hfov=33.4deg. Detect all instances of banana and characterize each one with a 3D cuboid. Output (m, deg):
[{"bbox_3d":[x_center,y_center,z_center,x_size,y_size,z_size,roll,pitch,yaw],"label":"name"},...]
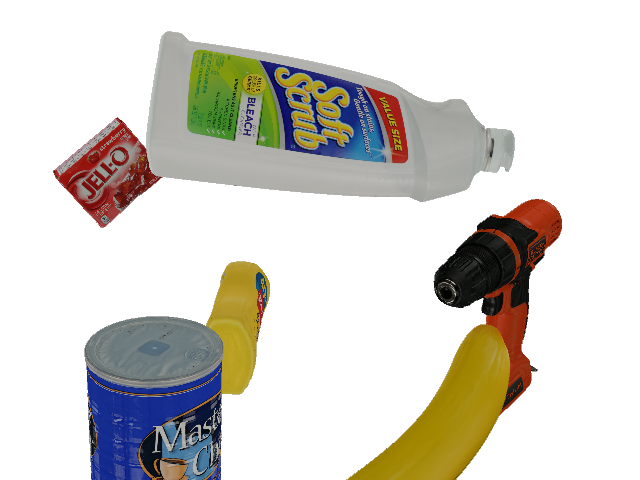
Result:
[{"bbox_3d":[0.054,0.108,0.586,0.197,0.037,0.070,-36,37,-30],"label":"banana"}]

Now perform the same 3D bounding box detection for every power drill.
[{"bbox_3d":[0.152,0.070,0.954,0.057,0.188,0.184,23,34,31],"label":"power drill"}]

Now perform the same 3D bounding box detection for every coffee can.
[{"bbox_3d":[-0.126,0.143,0.819,0.103,0.140,0.103,2,22,-1],"label":"coffee can"}]

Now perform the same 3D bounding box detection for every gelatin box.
[{"bbox_3d":[-0.215,-0.069,1.093,0.089,0.073,0.030,-41,29,-5],"label":"gelatin box"}]

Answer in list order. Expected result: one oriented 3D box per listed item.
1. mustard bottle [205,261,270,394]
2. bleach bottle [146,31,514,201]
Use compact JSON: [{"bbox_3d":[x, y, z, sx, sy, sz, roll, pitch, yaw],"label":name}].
[{"bbox_3d":[-0.090,0.078,1.173,0.058,0.096,0.191,2,28,3],"label":"mustard bottle"},{"bbox_3d":[0.009,-0.082,0.750,0.251,0.102,0.068,5,-21,-2],"label":"bleach bottle"}]
